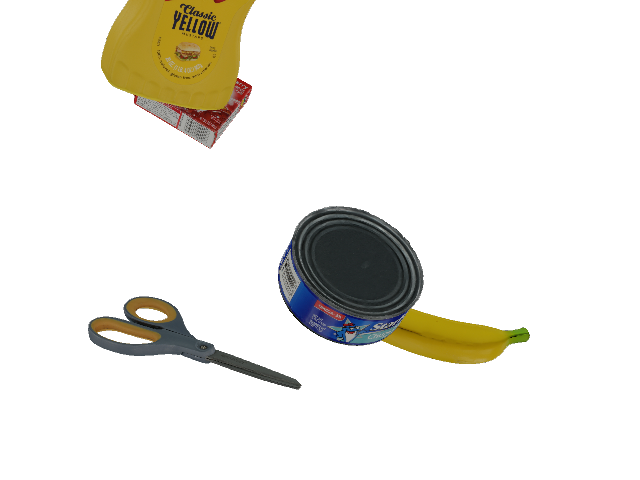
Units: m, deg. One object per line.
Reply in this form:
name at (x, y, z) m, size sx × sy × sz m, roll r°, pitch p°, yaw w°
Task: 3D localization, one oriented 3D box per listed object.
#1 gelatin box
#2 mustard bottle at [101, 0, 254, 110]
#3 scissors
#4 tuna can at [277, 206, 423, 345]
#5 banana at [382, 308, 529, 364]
gelatin box at (-0.121, -0.139, 1.013) m, size 0.089 × 0.073 × 0.030 m, roll 31°, pitch -37°, yaw 2°
mustard bottle at (-0.083, -0.191, 0.748) m, size 0.096 × 0.192 × 0.058 m, roll 11°, pitch 24°, yaw -26°
scissors at (-0.110, 0.090, 0.975) m, size 0.202 × 0.016 × 0.096 m, roll 10°, pitch 28°, yaw 4°
tuna can at (0.018, 0.022, 0.657) m, size 0.086 × 0.086 × 0.034 m, roll 0°, pitch -39°, yaw -26°
banana at (0.078, 0.072, 0.933) m, size 0.198 × 0.037 × 0.069 m, roll 16°, pitch 14°, yaw 26°
